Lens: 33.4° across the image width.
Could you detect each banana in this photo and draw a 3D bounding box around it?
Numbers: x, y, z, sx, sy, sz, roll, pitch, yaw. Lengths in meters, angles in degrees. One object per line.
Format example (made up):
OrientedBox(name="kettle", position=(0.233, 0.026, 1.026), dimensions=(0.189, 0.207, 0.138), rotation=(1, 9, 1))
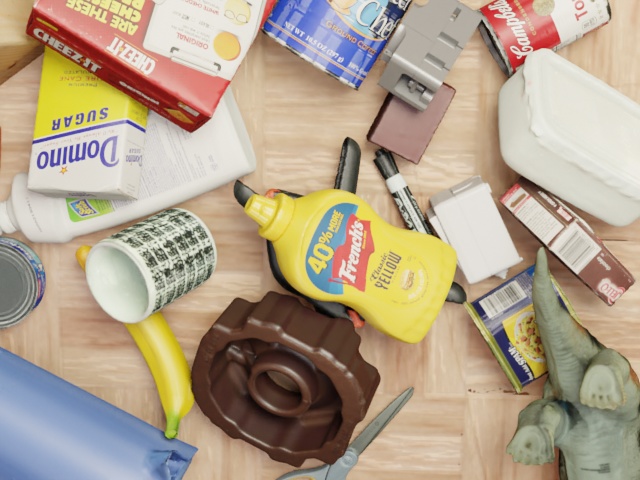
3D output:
OrientedBox(name="banana", position=(-0.166, 0.089, 1.011), dimensions=(0.037, 0.069, 0.198), rotation=(-29, 88, 10))

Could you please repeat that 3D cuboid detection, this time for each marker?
OrientedBox(name="marker", position=(0.083, -0.031, 0.996), dimensions=(0.020, 0.020, 0.121), rotation=(-28, 89, 6))

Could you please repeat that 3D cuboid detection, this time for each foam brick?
OrientedBox(name="foam brick", position=(0.083, -0.115, 0.972), dimensions=(0.051, 0.053, 0.078), rotation=(27, 100, -3))

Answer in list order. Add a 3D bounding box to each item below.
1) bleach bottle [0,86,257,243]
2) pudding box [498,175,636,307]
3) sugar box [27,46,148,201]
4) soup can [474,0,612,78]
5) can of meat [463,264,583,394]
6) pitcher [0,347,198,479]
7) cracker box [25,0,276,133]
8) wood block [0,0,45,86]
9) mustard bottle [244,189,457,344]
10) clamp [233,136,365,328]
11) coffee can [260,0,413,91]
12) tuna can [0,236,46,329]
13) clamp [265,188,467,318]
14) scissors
OrientedBox(name="bleach bottle", position=(-0.191, -0.066, 0.986), dimensions=(0.251, 0.068, 0.102), rotation=(-19, 95, 8))
OrientedBox(name="pudding box", position=(0.220, 0.000, 0.950), dimensions=(0.039, 0.090, 0.113), rotation=(-45, 127, 6))
OrientedBox(name="sugar box", position=(-0.199, -0.125, 0.939), dimensions=(0.093, 0.048, 0.176), rotation=(2, 80, 18))
OrientedBox(name="soup can", position=(0.197, -0.198, 0.945), dimensions=(0.102, 0.068, 0.068), rotation=(-28, 99, 6))
OrientedBox(name="can of meat", position=(0.194, 0.080, 0.994), dimensions=(0.084, 0.057, 0.102), rotation=(-32, 120, 4))
OrientedBox(name="pitcher", position=(-0.251, 0.205, 1.014), dimensions=(0.243, 0.145, 0.149), rotation=(31, 88, 0))
OrientedBox(name="cracker box", position=(-0.121, -0.223, 0.896), dimensions=(0.164, 0.072, 0.213), rotation=(31, 72, -14))
OrientedBox(name="wood block", position=(-0.305, -0.176, 0.893), dimensions=(0.091, 0.206, 0.090), rotation=(-35, 98, 8))
OrientedBox(name="mustard bottle", position=(0.021, 0.010, 0.921), dimensions=(0.191, 0.058, 0.096), rotation=(27, 84, -19))
OrientedBox(name="clamp", position=(-0.006, 0.001, 0.966), dimensions=(0.120, 0.039, 0.171), rotation=(-13, 95, -1))
OrientedBox(name="coffee can", position=(0.027, -0.216, 0.929), dimensions=(0.103, 0.103, 0.140), rotation=(32, 100, -4))
OrientedBox(name="tuna can", position=(-0.308, 0.040, 1.023), dimensions=(0.086, 0.033, 0.086), rotation=(0, 101, 2))
OrientedBox(name="clamp", position=(0.027, 0.029, 1.009), dimensions=(0.164, 0.036, 0.210), rotation=(-33, 97, 4))
OrientedBox(name="scissors", position=(0.033, 0.235, 1.060), dimensions=(0.202, 0.016, 0.096), rotation=(-33, 100, 8))
